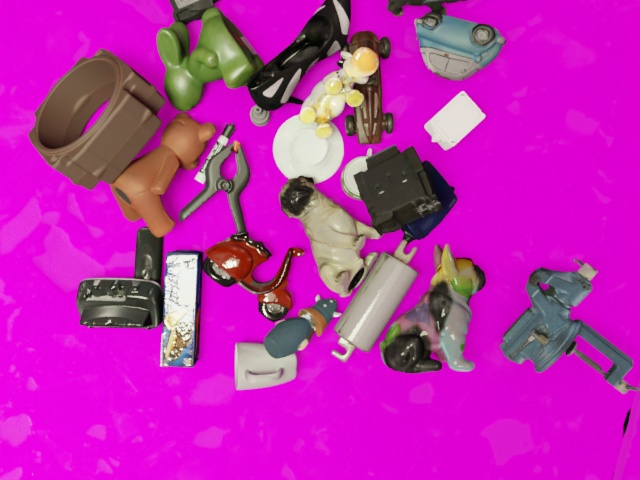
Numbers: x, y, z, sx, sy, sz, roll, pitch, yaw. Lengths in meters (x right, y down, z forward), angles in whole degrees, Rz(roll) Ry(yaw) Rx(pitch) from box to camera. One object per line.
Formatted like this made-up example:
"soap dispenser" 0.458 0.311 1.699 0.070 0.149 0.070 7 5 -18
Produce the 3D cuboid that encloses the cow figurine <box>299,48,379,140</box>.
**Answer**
"cow figurine" 0.035 -0.259 0.912 0.068 0.098 0.167 35 118 -22

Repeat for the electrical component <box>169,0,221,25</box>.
"electrical component" -0.211 -0.430 0.948 0.119 0.048 0.074 -20 92 -1

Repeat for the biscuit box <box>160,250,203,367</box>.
"biscuit box" -0.243 0.119 0.948 0.059 0.063 0.202 2 91 -4

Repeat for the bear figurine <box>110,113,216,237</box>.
"bear figurine" -0.262 -0.122 0.931 0.120 0.131 0.196 23 56 30

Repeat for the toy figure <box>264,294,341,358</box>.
"toy figure" -0.029 0.150 0.945 0.154 0.058 0.064 -29 85 -37

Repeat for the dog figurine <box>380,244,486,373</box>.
"dog figurine" 0.198 0.116 0.950 0.192 0.108 0.219 -2 87 0

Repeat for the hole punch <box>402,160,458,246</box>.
"hole punch" 0.176 -0.070 0.954 0.116 0.092 0.142 42 86 -6

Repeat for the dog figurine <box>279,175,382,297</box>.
"dog figurine" 0.001 -0.005 0.955 0.191 0.121 0.172 31 112 24

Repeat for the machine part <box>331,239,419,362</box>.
"machine part" 0.100 0.110 0.956 0.079 0.079 0.243 32 88 -3

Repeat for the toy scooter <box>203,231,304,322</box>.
"toy scooter" -0.106 0.045 0.946 0.184 0.075 0.135 37 91 -8

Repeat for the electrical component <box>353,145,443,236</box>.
"electrical component" 0.122 -0.088 0.878 0.115 0.058 0.134 -26 57 12

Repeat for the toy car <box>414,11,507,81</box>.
"toy car" 0.237 -0.334 0.946 0.162 0.109 0.102 16 108 6

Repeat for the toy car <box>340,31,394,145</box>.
"toy car" 0.085 -0.273 0.963 0.089 0.053 0.202 -3 90 -5

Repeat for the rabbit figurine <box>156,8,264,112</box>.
"rabbit figurine" -0.207 -0.296 0.913 0.170 0.121 0.159 -34 111 17

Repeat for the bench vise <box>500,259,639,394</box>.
"bench vise" 0.449 0.163 0.943 0.241 0.129 0.223 40 97 15

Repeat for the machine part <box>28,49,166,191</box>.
"machine part" -0.367 -0.200 0.875 0.201 0.087 0.202 -50 55 -1

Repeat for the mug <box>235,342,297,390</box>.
"mug" -0.093 0.219 0.939 0.107 0.109 0.080 -1 91 -15

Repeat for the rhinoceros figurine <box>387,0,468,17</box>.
"rhinoceros figurine" 0.205 -0.445 0.936 0.190 0.112 0.073 -1 89 5

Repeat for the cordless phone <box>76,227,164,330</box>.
"cordless phone" -0.346 0.064 0.945 0.147 0.088 0.184 2 80 -2

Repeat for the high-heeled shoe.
"high-heeled shoe" -0.037 -0.332 0.904 0.086 0.145 0.248 29 104 31
